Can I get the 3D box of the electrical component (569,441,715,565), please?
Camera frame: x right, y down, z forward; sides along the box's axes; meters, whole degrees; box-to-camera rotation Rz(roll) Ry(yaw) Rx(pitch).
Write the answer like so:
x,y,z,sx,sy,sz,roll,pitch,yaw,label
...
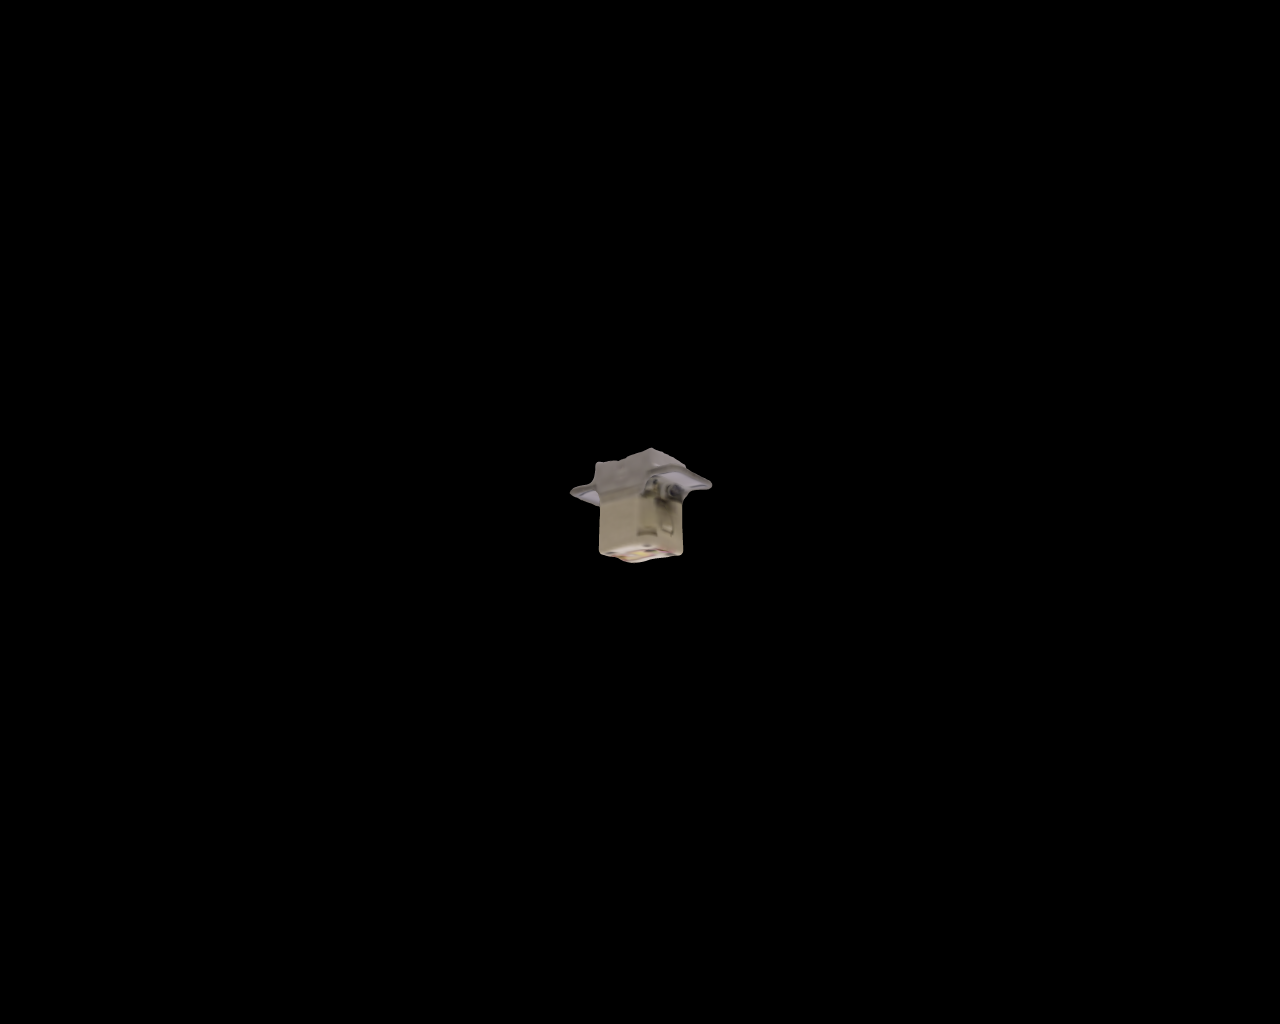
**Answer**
x,y,z,sx,sy,sz,roll,pitch,yaw,label
0.001,-0.003,0.650,0.081,0.064,0.042,-13,-22,36,electrical component
